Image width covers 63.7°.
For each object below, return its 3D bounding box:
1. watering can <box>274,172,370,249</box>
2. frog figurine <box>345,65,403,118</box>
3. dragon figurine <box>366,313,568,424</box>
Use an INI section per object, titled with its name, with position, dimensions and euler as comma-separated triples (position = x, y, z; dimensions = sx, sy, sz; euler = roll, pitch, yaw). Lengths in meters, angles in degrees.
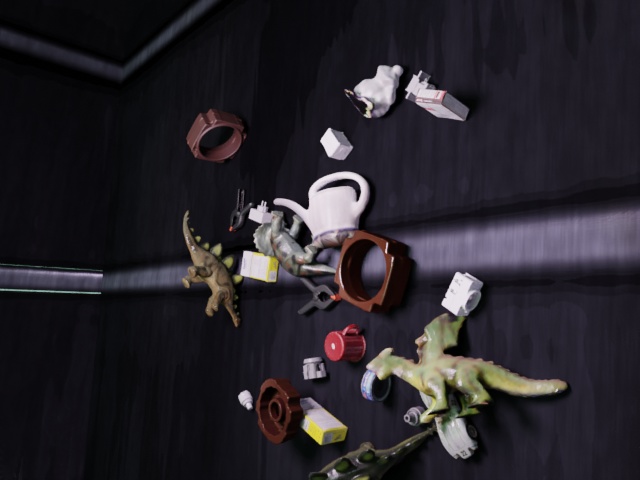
[watering can]
position = 0.005, -0.079, 1.567
dimensions = 0.345, 0.103, 0.227
euler = -16, 70, 32
[frog figurine]
position = 0.173, -0.436, 1.493
dimensions = 0.160, 0.120, 0.139
euler = -41, 34, -10
[dragon figurine]
position = 0.305, 0.270, 1.156
dimensions = 0.408, 0.120, 0.249
euler = -17, 52, 16
